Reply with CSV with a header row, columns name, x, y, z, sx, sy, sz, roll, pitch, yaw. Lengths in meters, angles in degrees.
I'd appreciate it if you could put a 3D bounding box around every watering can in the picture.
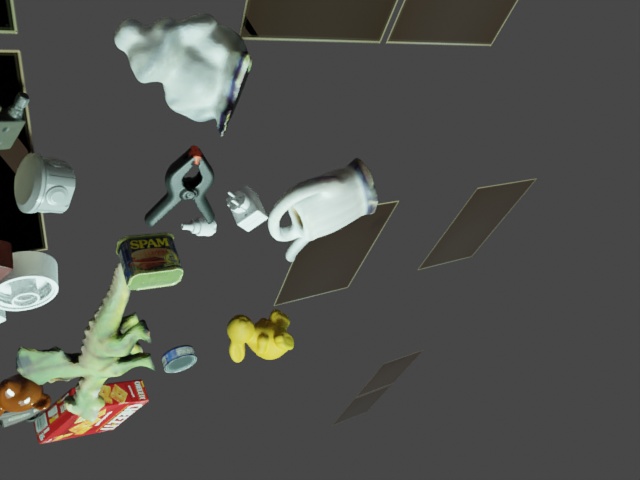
name,x,y,z,sx,sy,sz,roll,pitch,yaw
watering can,0.003,-0.053,1.045,0.225,0.105,0.342,-25,163,-8

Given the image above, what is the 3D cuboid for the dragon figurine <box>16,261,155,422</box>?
name,x,y,z,sx,sy,sz,roll,pitch,yaw
dragon figurine,-0.471,0.220,1.029,0.244,0.124,0.401,-17,131,-25

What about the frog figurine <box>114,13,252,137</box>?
name,x,y,z,sx,sy,sz,roll,pitch,yaw
frog figurine,-0.172,-0.223,0.652,0.159,0.125,0.134,22,142,-9
